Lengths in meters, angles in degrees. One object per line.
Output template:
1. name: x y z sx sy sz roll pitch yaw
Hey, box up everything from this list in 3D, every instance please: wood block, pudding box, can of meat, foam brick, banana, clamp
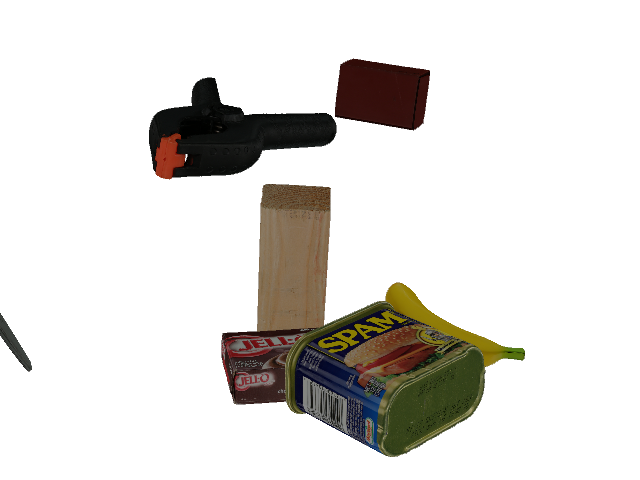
1. wood block: -0.036 0.039 1.397 0.090 0.206 0.091 3 23 -1
2. pudding box: -0.030 0.112 0.971 0.113 0.039 0.090 0 17 -12
3. can of meat: 0.043 0.087 0.677 0.101 0.057 0.084 -20 30 -40
4. foam brick: 0.058 -0.137 0.997 0.078 0.051 0.053 12 17 14
5. banana: 0.117 0.089 1.104 0.069 0.037 0.198 5 17 -39
6. clamp: -0.077 -0.083 0.771 0.120 0.039 0.171 17 21 27

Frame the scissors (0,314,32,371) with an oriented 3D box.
1. scissors: -0.344 0.033 1.077 0.016 0.201 0.096 -26 26 22
